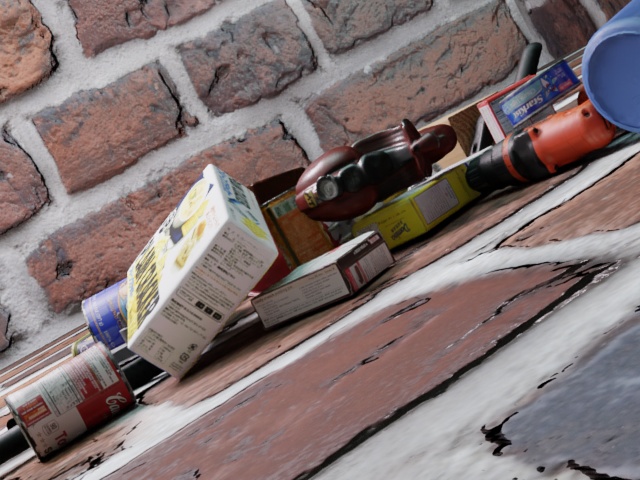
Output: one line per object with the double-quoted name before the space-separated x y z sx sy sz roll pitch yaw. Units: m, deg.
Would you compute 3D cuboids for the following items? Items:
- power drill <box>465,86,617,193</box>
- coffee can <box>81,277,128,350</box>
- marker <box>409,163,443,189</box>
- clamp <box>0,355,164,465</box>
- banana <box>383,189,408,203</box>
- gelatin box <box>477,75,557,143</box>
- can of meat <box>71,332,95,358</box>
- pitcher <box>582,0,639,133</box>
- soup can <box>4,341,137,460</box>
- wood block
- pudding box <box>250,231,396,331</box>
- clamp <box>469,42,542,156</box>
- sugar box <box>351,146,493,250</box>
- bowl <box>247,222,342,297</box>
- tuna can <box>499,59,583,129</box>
"power drill" 0.256 -0.114 1.087 0.187 0.057 0.185 -34 7 -37
"coffee can" -0.199 0.084 1.281 0.140 0.103 0.103 -28 5 1
"marker" 0.106 -0.051 1.281 0.020 0.020 0.121 -33 -11 -45
"clamp" -0.242 0.164 1.073 0.210 0.036 0.164 -27 4 2
"banana" 0.071 -0.062 1.248 0.037 0.069 0.198 -37 -4 -6
"gelatin box" 0.229 -0.131 1.201 0.073 0.089 0.030 -30 4 -17
"can of meat" -0.262 0.134 1.398 0.084 0.057 0.102 -25 6 17
"pitcher" 0.355 -0.191 0.989 0.242 0.145 0.149 -37 -3 -38
"soup can" -0.231 0.148 0.987 0.102 0.068 0.069 -30 5 -19
"wood block" 0.153 -0.103 1.344 0.090 0.090 0.206 -31 5 -29
"pudding box" 0.003 0.038 1.002 0.114 0.039 0.089 -27 4 36
"clamp" 0.232 -0.149 1.241 0.171 0.120 0.039 -34 -2 -20
"sugar box" 0.120 -0.041 1.143 0.094 0.048 0.175 -27 1 45
"bowl" -0.042 -0.004 1.242 0.162 0.055 0.162 -19 29 11
"tuna can" 0.235 -0.157 1.142 0.086 0.034 0.086 -34 -2 -1
